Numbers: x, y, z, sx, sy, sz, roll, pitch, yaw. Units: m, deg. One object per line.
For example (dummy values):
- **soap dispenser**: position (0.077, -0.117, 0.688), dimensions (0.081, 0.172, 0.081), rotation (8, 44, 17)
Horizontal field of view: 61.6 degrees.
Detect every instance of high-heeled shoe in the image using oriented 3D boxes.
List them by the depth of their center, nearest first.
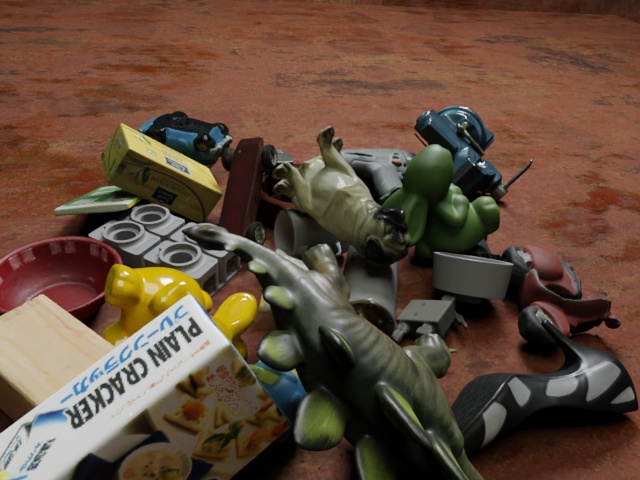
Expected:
- **high-heeled shoe**: position (0.241, 0.196, 0.584), dimensions (0.249, 0.086, 0.145), rotation (-38, 84, -22)

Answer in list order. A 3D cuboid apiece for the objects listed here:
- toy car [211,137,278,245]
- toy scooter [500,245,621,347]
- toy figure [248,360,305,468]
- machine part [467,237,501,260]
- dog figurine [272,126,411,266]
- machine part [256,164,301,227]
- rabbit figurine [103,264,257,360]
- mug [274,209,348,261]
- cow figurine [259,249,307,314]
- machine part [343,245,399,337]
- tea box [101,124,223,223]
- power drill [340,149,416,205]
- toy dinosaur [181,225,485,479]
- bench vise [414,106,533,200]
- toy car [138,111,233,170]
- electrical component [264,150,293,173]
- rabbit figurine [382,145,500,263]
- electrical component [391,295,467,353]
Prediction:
- **toy car**: position (-0.119, -0.069, 0.840), dimensions (0.089, 0.053, 0.202), rotation (-4, 64, 22)
- **toy scooter**: position (0.329, 0.076, 0.739), dimensions (0.135, 0.075, 0.184), rotation (5, 37, 0)
- **toy figure**: position (-0.040, 0.151, 0.574), dimensions (0.089, 0.082, 0.180), rotation (27, 42, 25)
- **machine part**: position (0.248, 0.002, 0.870), dimensions (0.084, 0.039, 0.139), rotation (5, 32, -15)
- **dog figurine**: position (0.038, -0.038, 0.738), dimensions (0.190, 0.121, 0.172), rotation (50, 7, 5)
- **machine part**: position (-0.033, -0.071, 0.920), dimensions (0.179, 0.056, 0.179), rotation (2, 33, -1)
- **rabbit figurine**: position (-0.149, 0.106, 0.594), dimensions (0.162, 0.121, 0.173), rotation (10, 7, -34)
- **mug**: position (-0.002, -0.002, 0.803), dimensions (0.107, 0.080, 0.110), rotation (-5, 27, -27)
- **cow figurine**: position (-0.023, 0.056, 0.693), dimensions (0.098, 0.068, 0.167), rotation (14, 7, -1)
- **machine part**: position (0.067, 0.059, 0.727), dimensions (0.079, 0.079, 0.243), rotation (8, 33, 4)
- **tea box**: position (-0.250, -0.103, 0.854), dimensions (0.169, 0.068, 0.098), rotation (27, 17, -41)
- **power drill**: position (0.147, -0.108, 0.978), dimensions (0.232, 0.085, 0.207), rotation (3, 38, -19)
- **toy dinosaur**: position (0.060, 0.144, 0.468), dimensions (0.471, 0.105, 0.198), rotation (40, 16, -3)
- **bench vise**: position (0.300, -0.184, 1.061), dimensions (0.224, 0.128, 0.240), rotation (36, 38, 13)
- **toy car**: position (-0.245, -0.169, 0.991), dimensions (0.162, 0.102, 0.109), rotation (14, 34, 7)
- **electrical component**: position (-0.080, -0.135, 0.946), dimensions (0.063, 0.021, 0.094), rotation (-4, 32, -10)
- **rabbit figurine**: position (0.163, -0.059, 0.803), dimensions (0.159, 0.170, 0.121), rotation (-34, 37, -6)
- **electrical component**: position (0.144, 0.111, 0.694), dimensions (0.078, 0.045, 0.102), rotation (-8, 21, 34)
